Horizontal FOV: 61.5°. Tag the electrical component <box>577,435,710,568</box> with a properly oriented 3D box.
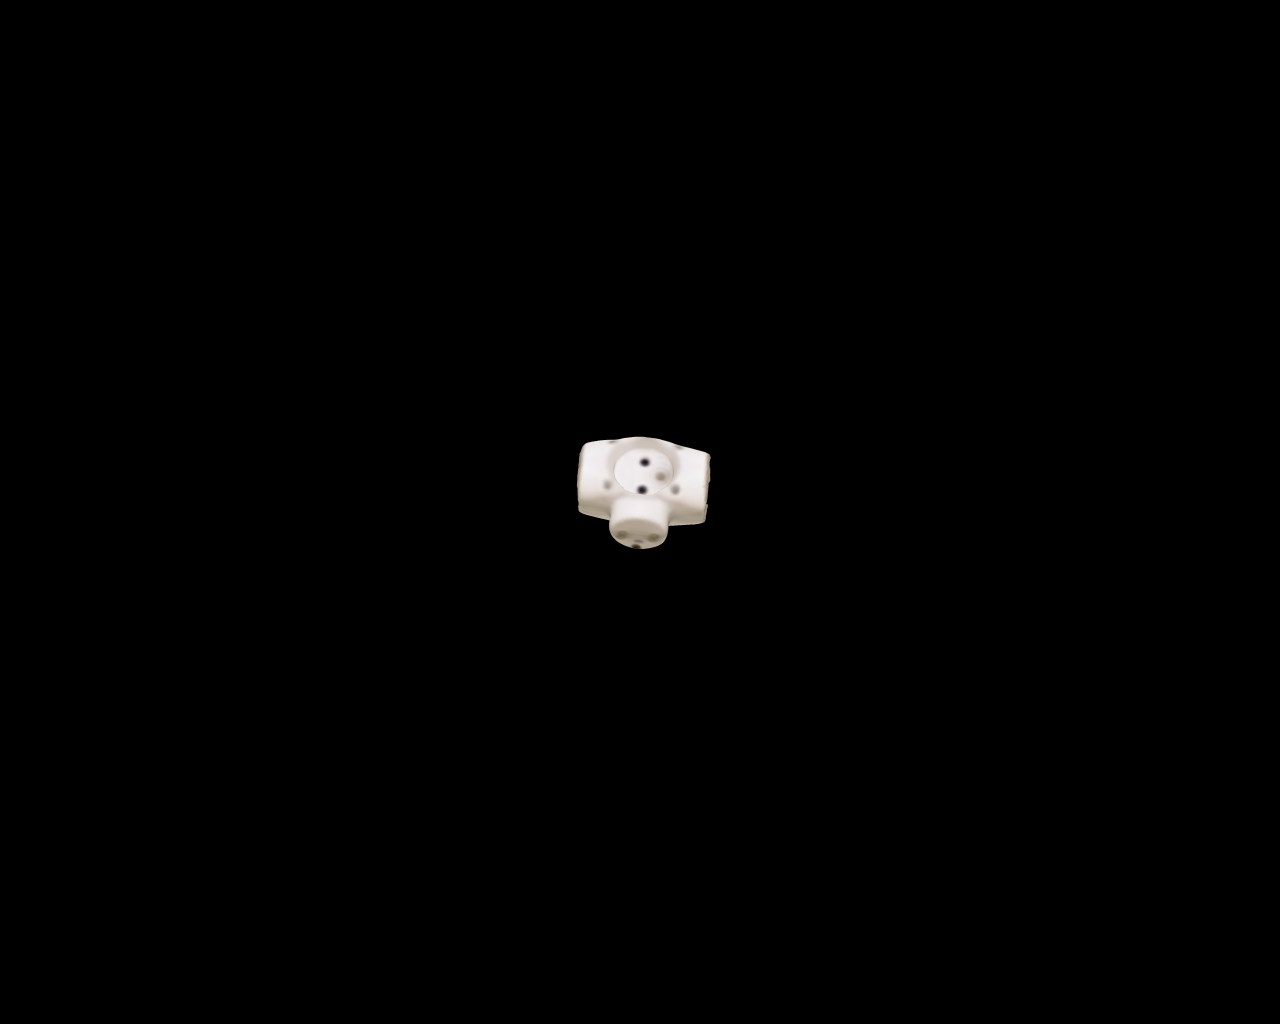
[{"bbox_3d":[0.001,-0.003,0.650,0.077,0.079,0.044,5,-31,3],"label":"electrical component"}]
